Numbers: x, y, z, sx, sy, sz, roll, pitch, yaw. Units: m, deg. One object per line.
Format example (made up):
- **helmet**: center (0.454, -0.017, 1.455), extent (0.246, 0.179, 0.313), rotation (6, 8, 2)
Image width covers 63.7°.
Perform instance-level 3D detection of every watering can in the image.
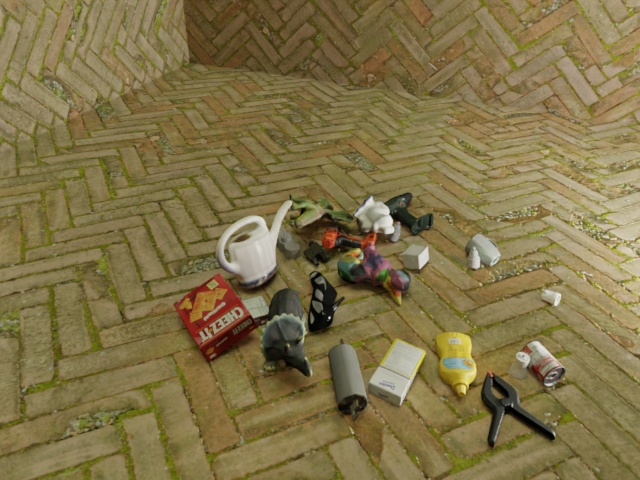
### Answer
- **watering can**: center (-0.190, 0.018, 1.678), extent (0.104, 0.221, 0.353), rotation (7, 29, 42)

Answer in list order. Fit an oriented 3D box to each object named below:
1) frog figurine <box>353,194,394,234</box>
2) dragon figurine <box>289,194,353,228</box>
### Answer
- **frog figurine**: center (0.213, -0.074, 1.909), extent (0.161, 0.120, 0.139), rotation (39, 54, 19)
- **dragon figurine**: center (0.006, -0.096, 1.906), extent (0.243, 0.120, 0.416), rotation (2, 18, -8)
